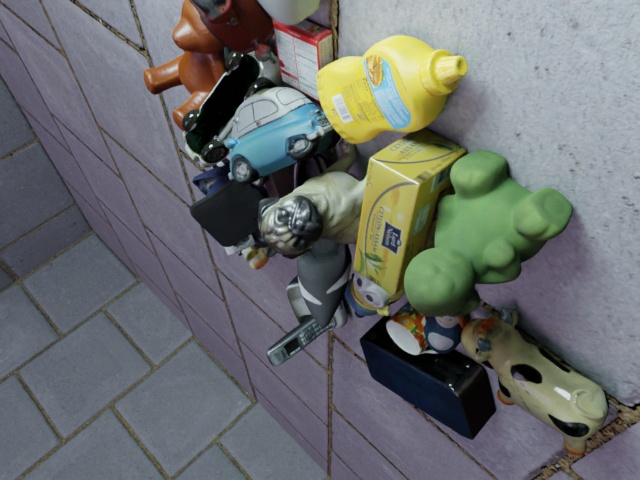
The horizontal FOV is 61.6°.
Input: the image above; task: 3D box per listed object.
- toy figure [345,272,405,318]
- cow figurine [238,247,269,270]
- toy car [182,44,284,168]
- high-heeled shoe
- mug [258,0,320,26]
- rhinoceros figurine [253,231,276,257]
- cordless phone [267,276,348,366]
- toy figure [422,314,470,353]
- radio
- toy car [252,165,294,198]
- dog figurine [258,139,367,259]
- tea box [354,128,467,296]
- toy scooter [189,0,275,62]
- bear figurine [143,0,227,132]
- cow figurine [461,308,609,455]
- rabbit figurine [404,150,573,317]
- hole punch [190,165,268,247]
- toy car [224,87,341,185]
[{"bbox_3d":[0.087,0.071,0.842,0.082,0.089,0.180,35,163,6],"label":"toy figure"},{"bbox_3d":[-0.158,-0.008,1.160,0.098,0.068,0.167,42,152,30],"label":"cow figurine"},{"bbox_3d":[-0.125,-0.185,0.751,0.201,0.056,0.073,-44,72,29],"label":"toy car"},{"bbox_3d":[-0.002,-0.002,0.782,0.145,0.086,0.248,67,-162,-75],"label":"high-heeled shoe"},{"bbox_3d":[-0.049,-0.287,0.566,0.110,0.081,0.107,35,161,40],"label":"mug"},{"bbox_3d":[-0.094,-0.019,0.995,0.190,0.073,0.112,-3,104,64],"label":"rhinoceros figurine"},{"bbox_3d":[-0.042,0.151,1.049,0.089,0.184,0.146,32,151,44],"label":"cordless phone"},{"bbox_3d":[0.182,0.110,0.762,0.154,0.064,0.058,83,180,-53],"label":"toy figure"},{"bbox_3d":[0.177,0.227,0.920,0.230,0.073,0.130,22,142,44],"label":"radio"},{"bbox_3d":[-0.053,-0.063,0.863,0.053,0.089,0.201,18,138,44],"label":"toy car"},{"bbox_3d":[0.013,-0.019,0.704,0.121,0.190,0.172,20,143,49],"label":"dog figurine"},{"bbox_3d":[0.100,-0.031,0.619,0.068,0.098,0.169,35,139,27],"label":"tea box"},{"bbox_3d":[-0.103,-0.281,0.621,0.135,0.075,0.184,43,-154,-45],"label":"toy scooter"},{"bbox_3d":[-0.177,-0.263,0.760,0.120,0.132,0.196,51,162,6],"label":"bear figurine"},{"bbox_3d":[0.261,0.166,0.673,0.195,0.085,0.127,36,158,34],"label":"cow figurine"},{"bbox_3d":[0.141,0.013,0.552,0.121,0.170,0.159,43,154,16],"label":"rabbit figurine"},{"bbox_3d":[-0.144,-0.068,0.896,0.142,0.116,0.092,54,-166,-38],"label":"hole punch"},{"bbox_3d":[-0.057,-0.139,0.682,0.162,0.109,0.102,-17,102,40],"label":"toy car"}]
